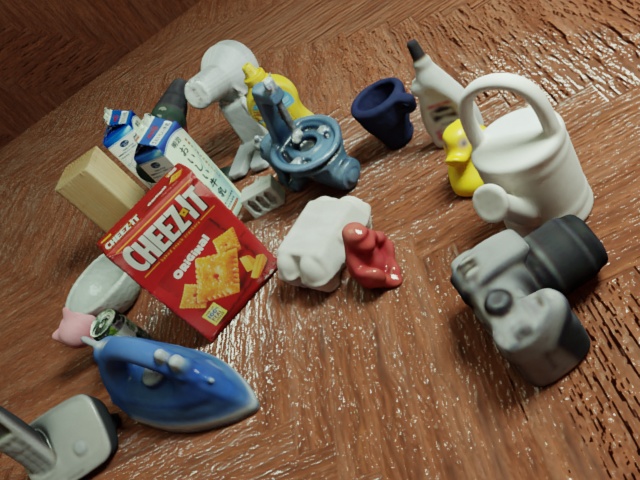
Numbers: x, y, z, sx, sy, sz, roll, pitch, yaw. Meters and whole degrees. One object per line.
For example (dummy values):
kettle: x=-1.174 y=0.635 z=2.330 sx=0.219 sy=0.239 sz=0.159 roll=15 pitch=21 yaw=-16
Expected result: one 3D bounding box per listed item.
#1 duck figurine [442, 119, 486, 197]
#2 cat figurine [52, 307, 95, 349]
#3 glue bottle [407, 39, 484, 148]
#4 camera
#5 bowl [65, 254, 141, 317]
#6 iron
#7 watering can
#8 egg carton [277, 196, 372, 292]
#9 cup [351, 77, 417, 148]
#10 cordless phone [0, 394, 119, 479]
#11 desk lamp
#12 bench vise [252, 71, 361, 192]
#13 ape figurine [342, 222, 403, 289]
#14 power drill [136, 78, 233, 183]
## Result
duck figurine: x=0.194 y=-0.121 z=0.754 sx=0.077 sy=0.086 sz=0.105 roll=-2 pitch=50 yaw=42
cat figurine: x=-0.386 y=0.157 z=0.967 sx=0.127 sy=0.118 sz=0.067 roll=-10 pitch=45 yaw=36
glue bottle: x=0.163 y=-0.207 z=0.801 sx=0.078 sy=0.174 sz=0.037 roll=-16 pitch=42 yaw=31
camera: x=0.208 y=0.039 z=0.551 sx=0.137 sy=0.101 sz=0.143 roll=-36 pitch=35 yaw=7
bowl: x=-0.392 y=0.095 z=1.079 sx=0.167 sy=0.075 sz=0.167 roll=-25 pitch=37 yaw=21
iron: x=-0.208 y=0.173 z=0.760 sx=0.257 sy=0.142 sz=0.119 roll=-5 pitch=48 yaw=40
watering can: x=0.212 y=-0.089 z=0.606 sx=0.100 sy=0.195 sz=0.173 roll=-19 pitch=40 yaw=28
egg carton: x=0.007 y=0.003 z=0.808 sx=0.107 sy=0.070 sz=0.150 roll=4 pitch=54 yaw=46
cup: x=0.117 y=-0.193 z=0.898 sx=0.117 sy=0.095 sz=0.092 roll=12 pitch=60 yaw=49
cordless phone: x=-0.387 y=0.260 z=0.794 sx=0.147 sy=0.186 sz=0.094 roll=-34 pitch=35 yaw=9
desk lamp: x=-0.173 y=-0.270 z=1.153 sx=0.117 sy=0.214 sz=0.203 roll=-18 pitch=41 yaw=30
bench vise: x=-0.061 y=-0.161 z=0.921 sx=0.206 sy=0.220 sz=0.121 roll=-7 pitch=47 yaw=39
ape figurine: x=0.059 y=0.015 z=0.726 sx=0.075 sy=0.092 sz=0.078 roll=4 pitch=54 yaw=45
power drill: x=-0.264 y=-0.180 z=1.144 sx=0.075 sy=0.209 sz=0.230 roll=-11 pitch=44 yaw=35
